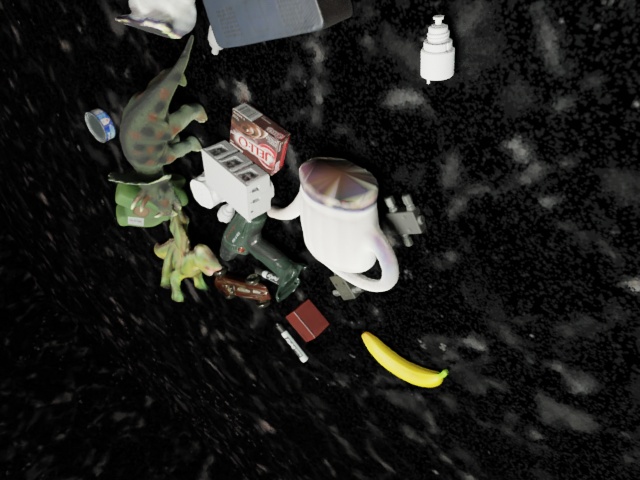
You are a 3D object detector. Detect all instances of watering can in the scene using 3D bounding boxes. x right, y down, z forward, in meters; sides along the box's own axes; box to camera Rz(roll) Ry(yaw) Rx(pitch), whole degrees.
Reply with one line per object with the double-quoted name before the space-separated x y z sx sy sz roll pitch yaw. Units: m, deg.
"watering can" 0.003 -0.045 0.897 0.352 0.105 0.219 34 142 37

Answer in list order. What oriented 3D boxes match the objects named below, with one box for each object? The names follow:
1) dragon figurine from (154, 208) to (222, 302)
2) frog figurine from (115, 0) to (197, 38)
"dragon figurine" -0.375 0.009 1.379 0.415 0.123 0.238 34 125 44
"frog figurine" -0.261 -0.428 0.865 0.138 0.122 0.158 24 101 44
